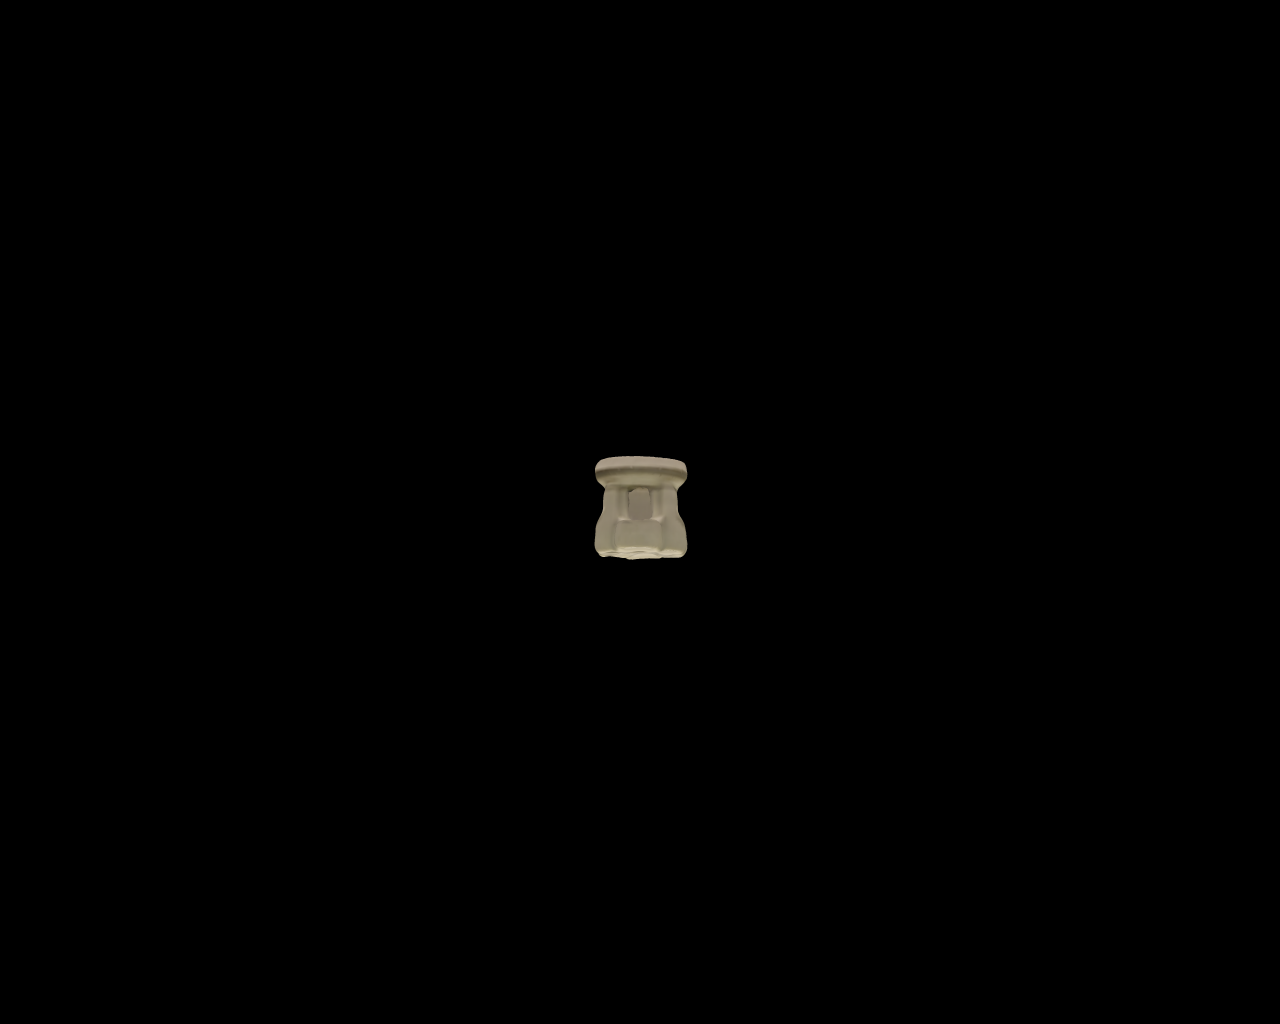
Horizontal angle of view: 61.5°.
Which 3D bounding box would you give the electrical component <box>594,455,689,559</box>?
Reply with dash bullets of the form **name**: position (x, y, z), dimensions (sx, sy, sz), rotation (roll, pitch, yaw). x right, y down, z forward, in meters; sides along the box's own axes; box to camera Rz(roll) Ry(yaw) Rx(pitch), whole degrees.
- **electrical component**: position (0.001, -0.003, 0.650), dimensions (0.058, 0.057, 0.078), rotation (0, -7, 4)
